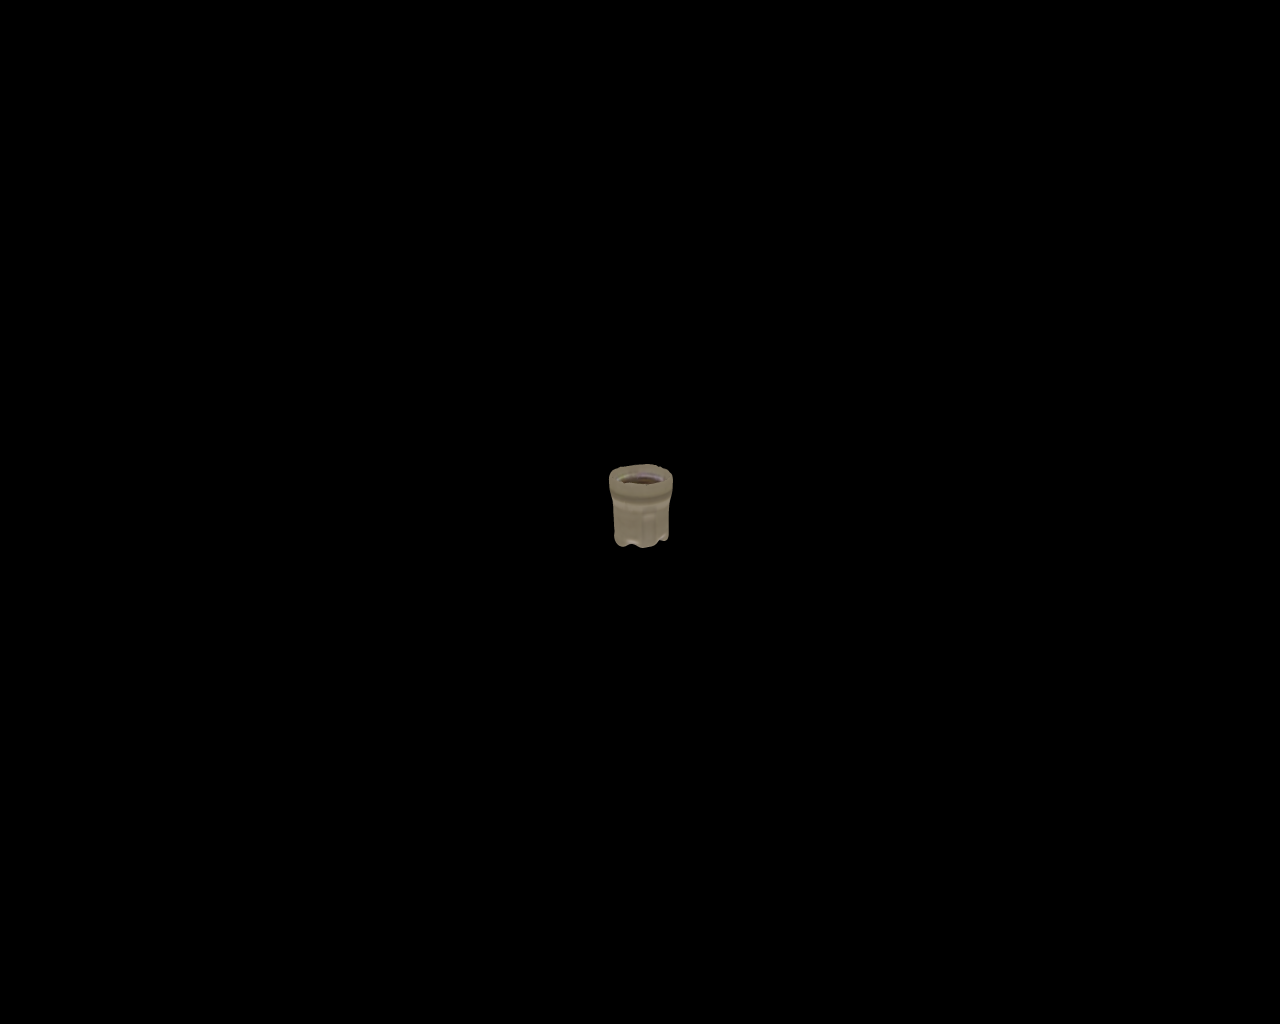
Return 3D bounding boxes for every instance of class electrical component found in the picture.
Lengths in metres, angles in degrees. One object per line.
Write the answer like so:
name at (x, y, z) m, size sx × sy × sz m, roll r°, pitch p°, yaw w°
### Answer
electrical component at (0.001, -0.003, 0.650) m, size 0.040 × 0.046 × 0.040 m, roll 0°, pitch 22°, yaw 0°
